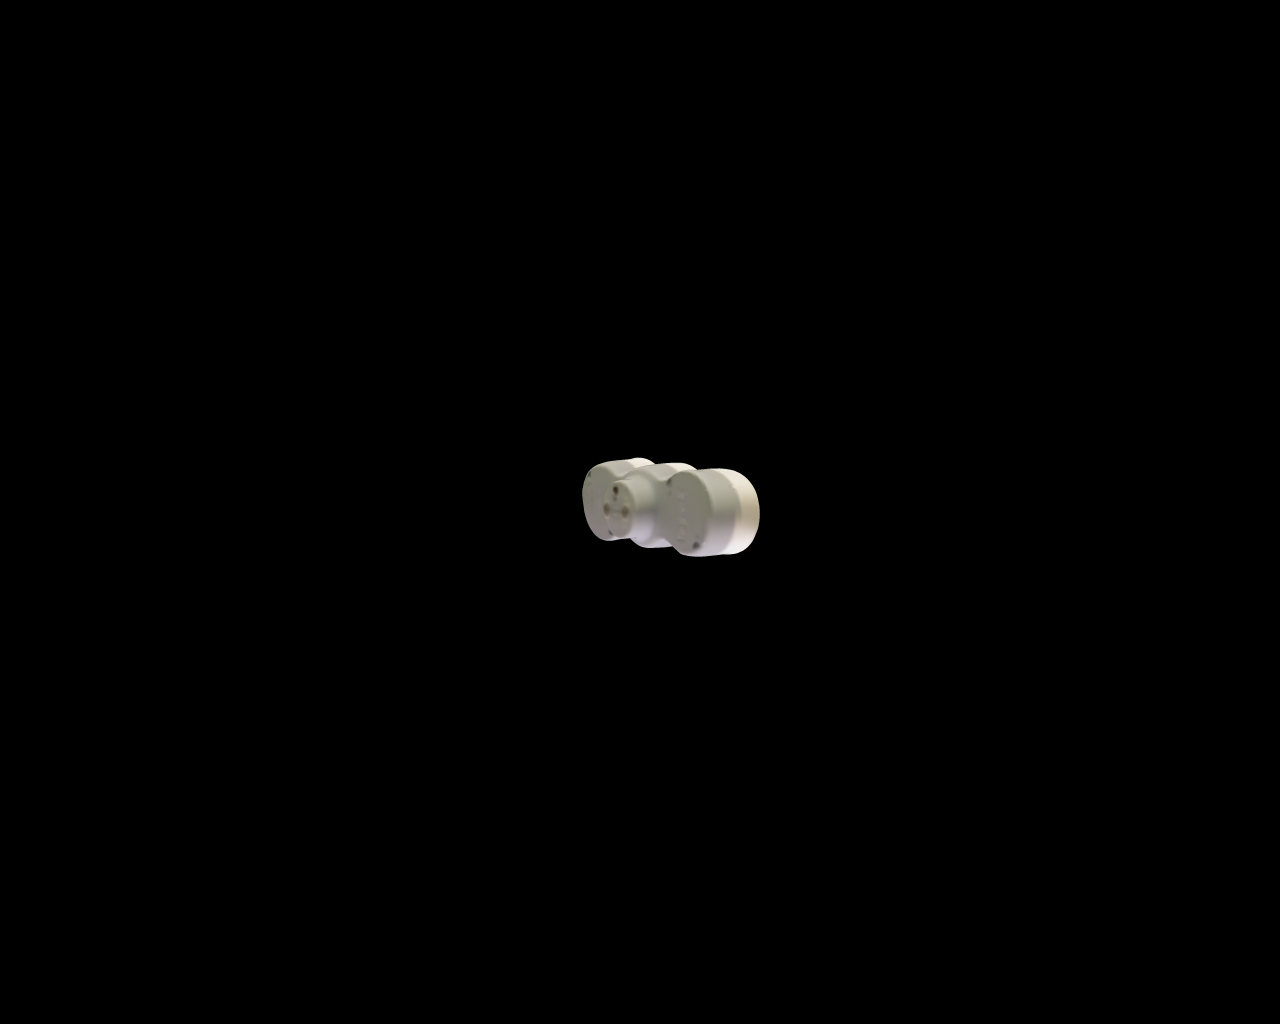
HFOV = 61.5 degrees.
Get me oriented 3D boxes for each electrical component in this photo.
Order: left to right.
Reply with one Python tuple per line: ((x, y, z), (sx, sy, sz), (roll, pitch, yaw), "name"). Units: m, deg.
((0.001, -0.003, 0.650), (0.074, 0.052, 0.138), (-5, 9, -35), "electrical component")
